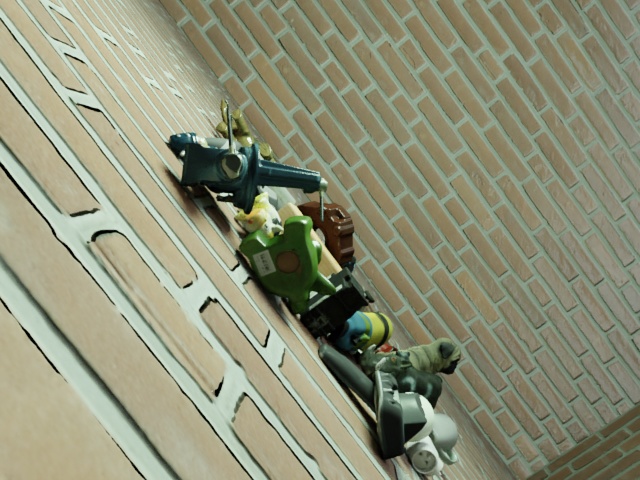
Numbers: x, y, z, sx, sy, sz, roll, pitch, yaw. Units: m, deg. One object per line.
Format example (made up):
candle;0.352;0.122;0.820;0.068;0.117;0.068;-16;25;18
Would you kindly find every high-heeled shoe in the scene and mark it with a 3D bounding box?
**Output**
high-heeled shoe;-0.177;-0.120;1.137;0.248;0.086;0.145;16;65;-54

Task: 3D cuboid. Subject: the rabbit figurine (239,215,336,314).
rabbit figurine;-0.036;0.035;0.896;0.159;0.121;0.170;59;8;-3

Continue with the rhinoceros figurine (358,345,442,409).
rhinoceros figurine;0.155;0.271;1.042;0.190;0.112;0.073;26;11;-19

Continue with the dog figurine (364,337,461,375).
dog figurine;0.199;0.258;1.146;0.121;0.190;0.172;56;7;29

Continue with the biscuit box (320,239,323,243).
biscuit box;-0.042;0.002;1.426;0.063;0.059;0.202;56;5;26

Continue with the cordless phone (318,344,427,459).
cordless phone;0.070;0.238;0.848;0.184;0.088;0.146;42;7;-2

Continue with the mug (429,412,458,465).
mug;0.239;0.416;1.118;0.107;0.081;0.110;24;34;-56

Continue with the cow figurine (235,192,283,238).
cow figurine;-0.108;-0.027;1.009;0.098;0.068;0.167;58;4;-15

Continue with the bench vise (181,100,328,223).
bench vise;-0.098;-0.105;0.864;0.223;0.241;0.129;144;-50;-69

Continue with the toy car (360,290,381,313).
toy car;0.107;0.185;1.371;0.053;0.089;0.202;55;5;-19

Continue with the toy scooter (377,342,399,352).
toy scooter;0.180;0.307;1.295;0.184;0.075;0.135;52;4;23

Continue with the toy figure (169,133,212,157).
toy figure;-0.210;-0.151;0.963;0.064;0.058;0.154;23;-9;30

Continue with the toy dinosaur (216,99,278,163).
toy dinosaur;-0.164;-0.206;1.515;0.471;0.105;0.198;59;3;15

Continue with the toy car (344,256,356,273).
toy car;0.017;0.065;1.404;0.103;0.109;0.161;29;3;31

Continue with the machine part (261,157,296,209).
machine part;-0.142;-0.140;1.390;0.243;0.079;0.079;51;5;-18

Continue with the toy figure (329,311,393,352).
toy figure;0.079;0.179;1.067;0.180;0.089;0.082;27;42;-53

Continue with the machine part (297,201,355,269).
machine part;-0.003;-0.004;1.221;0.056;0.179;0.179;-17;66;-50

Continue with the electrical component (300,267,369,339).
electrical component;0.023;0.109;0.974;0.058;0.115;0.134;55;6;-11
